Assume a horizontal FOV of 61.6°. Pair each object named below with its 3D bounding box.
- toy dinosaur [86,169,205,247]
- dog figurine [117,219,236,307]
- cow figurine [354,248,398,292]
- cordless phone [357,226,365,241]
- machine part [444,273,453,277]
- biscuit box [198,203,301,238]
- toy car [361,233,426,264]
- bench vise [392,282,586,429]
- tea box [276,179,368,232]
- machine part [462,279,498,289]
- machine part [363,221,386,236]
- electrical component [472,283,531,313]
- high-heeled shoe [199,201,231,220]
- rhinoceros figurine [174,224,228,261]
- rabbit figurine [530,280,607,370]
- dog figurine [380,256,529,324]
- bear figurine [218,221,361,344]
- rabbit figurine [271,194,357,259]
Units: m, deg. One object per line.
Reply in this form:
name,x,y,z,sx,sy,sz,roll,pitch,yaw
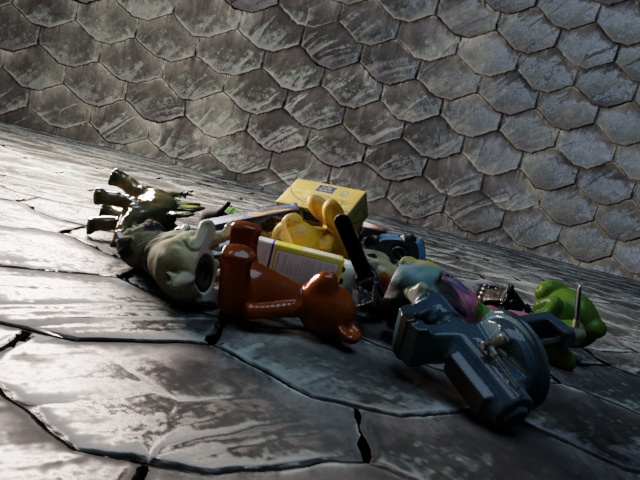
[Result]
toy dinosaur,-0.343,-0.061,1.096,0.198,0.105,0.472,19,16,-14
dog figurine,-0.229,0.029,0.765,0.191,0.121,0.172,2,2,15
cow figurine,0.117,0.067,1.085,0.127,0.085,0.195,10,6,2
cordless phone,-0.008,-0.028,1.202,0.184,0.088,0.146,29,57,28
machine part,0.243,0.096,1.147,0.084,0.039,0.139,17,-13,-8
biscuit box,-0.136,-0.023,1.060,0.203,0.059,0.063,-12,19,-5
toy car,0.168,0.042,1.303,0.162,0.109,0.103,2,-12,-8
bench vise,0.219,0.125,0.673,0.241,0.128,0.224,-8,25,-21
tea box,0.005,-0.066,1.128,0.170,0.068,0.098,12,43,26
machine part,0.295,0.118,1.054,0.079,0.079,0.243,20,12,34
machine part,0.071,-0.019,1.537,0.201,0.087,0.201,5,12,-39
electrical component,0.286,0.113,0.915,0.074,0.048,0.119,44,-28,-22
high-heeled shoe,-0.153,0.006,1.184,0.248,0.145,0.086,38,48,-9
rhinoceros figurine,-0.170,0.022,0.952,0.190,0.073,0.112,17,19,4
rabbit figurine,0.393,0.160,0.938,0.170,0.121,0.159,-7,21,-14
dog figurine,0.214,0.114,0.814,0.219,0.108,0.191,21,-8,18
bear figurine,-0.035,0.063,0.720,0.196,0.131,0.120,9,25,-1
rabbit figurine,-0.002,-0.003,1.013,0.173,0.162,0.122,-4,12,-31
